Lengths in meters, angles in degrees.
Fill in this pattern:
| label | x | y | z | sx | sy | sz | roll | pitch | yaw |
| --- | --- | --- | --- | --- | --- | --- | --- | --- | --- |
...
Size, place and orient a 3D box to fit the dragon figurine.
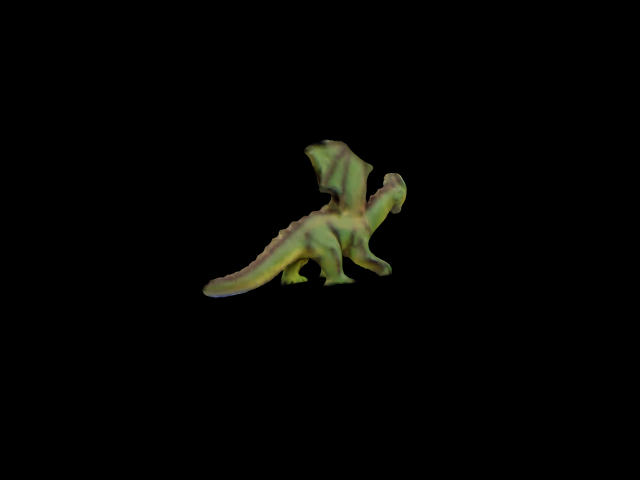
| label | x | y | z | sx | sy | sz | roll | pitch | yaw |
| --- | --- | --- | --- | --- | --- | --- | --- | --- | --- |
| dragon figurine | 0.003 | -0.043 | 0.850 | 0.411 | 0.242 | 0.122 | -5 | 6 | -37 |
